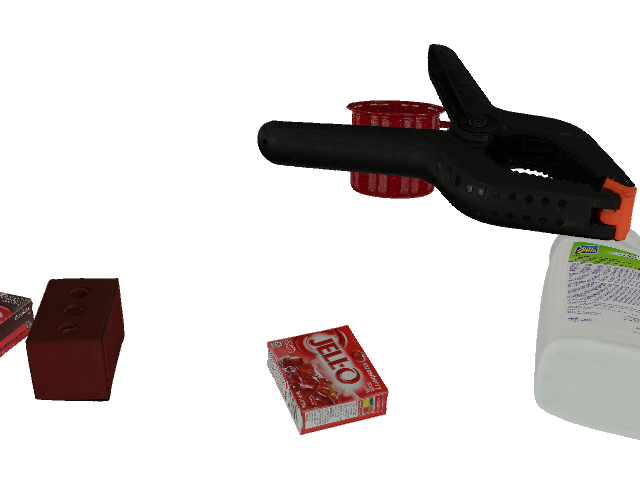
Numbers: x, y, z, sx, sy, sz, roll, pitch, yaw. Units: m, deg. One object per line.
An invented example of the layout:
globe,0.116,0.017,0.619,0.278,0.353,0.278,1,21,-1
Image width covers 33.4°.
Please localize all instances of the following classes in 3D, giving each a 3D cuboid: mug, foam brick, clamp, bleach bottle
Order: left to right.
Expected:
foam brick,-0.170,0.069,0.749,0.053,0.051,0.078,0,31,-1
mug,0.082,-0.086,1.014,0.117,0.081,0.093,2,15,3
clamp,0.077,-0.050,0.606,0.164,0.036,0.210,-26,41,-28
bleach bottle,0.214,0.045,0.781,0.102,0.068,0.250,12,26,11

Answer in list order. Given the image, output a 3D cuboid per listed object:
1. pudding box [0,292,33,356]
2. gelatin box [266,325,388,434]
pudding box,-0.324,0.075,0.938,0.114,0.039,0.090,8,25,19
gelatin box,0.004,0.109,0.856,0.073,0.030,0.089,-10,36,-17
